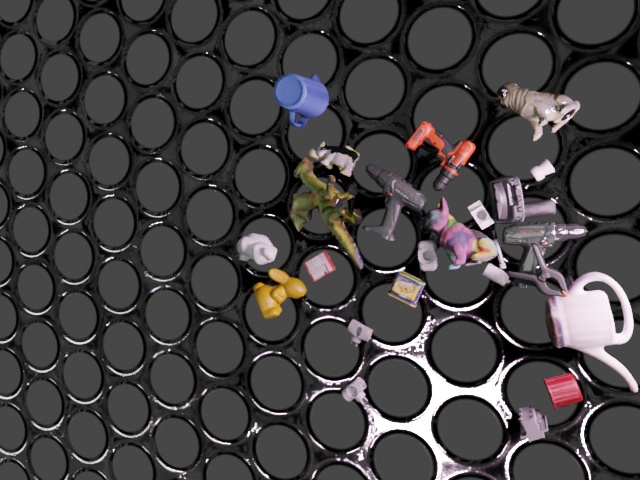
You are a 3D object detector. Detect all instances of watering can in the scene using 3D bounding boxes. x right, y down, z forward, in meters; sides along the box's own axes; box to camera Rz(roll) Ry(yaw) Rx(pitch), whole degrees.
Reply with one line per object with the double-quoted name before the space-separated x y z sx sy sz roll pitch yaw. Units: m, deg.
"watering can" 0.774 0.268 1.472 0.223 0.104 0.348 -10 -92 20

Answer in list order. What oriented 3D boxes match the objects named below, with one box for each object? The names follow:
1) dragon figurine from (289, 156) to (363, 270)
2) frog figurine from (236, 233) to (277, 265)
"dragon figurine" 0.005 -0.088 1.752 0.241 0.123 0.410 -10 -89 37
"frog figurine" -0.213 0.028 1.779 0.157 0.137 0.125 -31 -142 63
